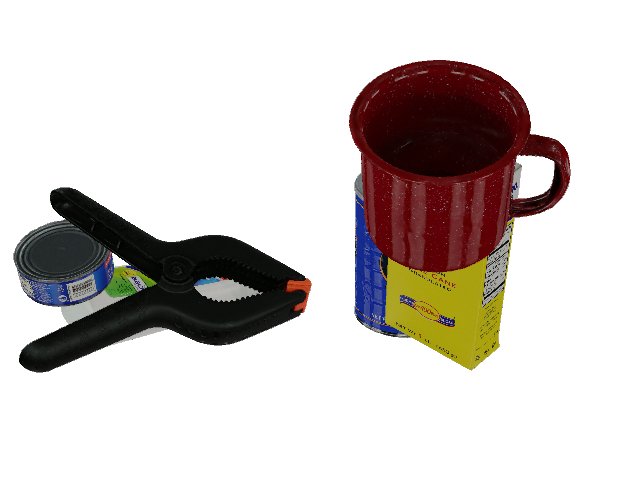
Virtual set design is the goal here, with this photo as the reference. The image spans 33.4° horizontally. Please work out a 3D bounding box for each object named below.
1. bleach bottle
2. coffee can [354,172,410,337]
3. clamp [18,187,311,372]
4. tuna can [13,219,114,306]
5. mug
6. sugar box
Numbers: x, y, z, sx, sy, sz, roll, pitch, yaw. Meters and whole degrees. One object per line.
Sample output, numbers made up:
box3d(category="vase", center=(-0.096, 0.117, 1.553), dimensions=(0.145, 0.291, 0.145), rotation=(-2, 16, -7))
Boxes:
box3d(category="bleach bottle", center=(-0.167, 0.056, 1.245), dimensions=(0.250, 0.068, 0.103), rotation=(-13, 33, -32))
box3d(category="coffee can", center=(0.084, 0.008, 1.034), dimensions=(0.103, 0.140, 0.103), rotation=(-1, 27, 0))
box3d(category="clamp", center=(-0.114, 0.025, 0.796), dimensions=(0.209, 0.164, 0.036), rotation=(0, -40, -13))
box3d(category="tuna can", center=(-0.230, 0.020, 0.962), dimensions=(0.086, 0.034, 0.086), rotation=(-1, 39, 1))
box3d(category="mug", center=(0.075, -0.037, 0.578), dimensions=(0.117, 0.093, 0.081), rotation=(2, -40, 6))
box3d(category="sugar box", center=(0.098, 0.007, 0.828), dimensions=(0.093, 0.176, 0.048), rotation=(27, 46, 33))
